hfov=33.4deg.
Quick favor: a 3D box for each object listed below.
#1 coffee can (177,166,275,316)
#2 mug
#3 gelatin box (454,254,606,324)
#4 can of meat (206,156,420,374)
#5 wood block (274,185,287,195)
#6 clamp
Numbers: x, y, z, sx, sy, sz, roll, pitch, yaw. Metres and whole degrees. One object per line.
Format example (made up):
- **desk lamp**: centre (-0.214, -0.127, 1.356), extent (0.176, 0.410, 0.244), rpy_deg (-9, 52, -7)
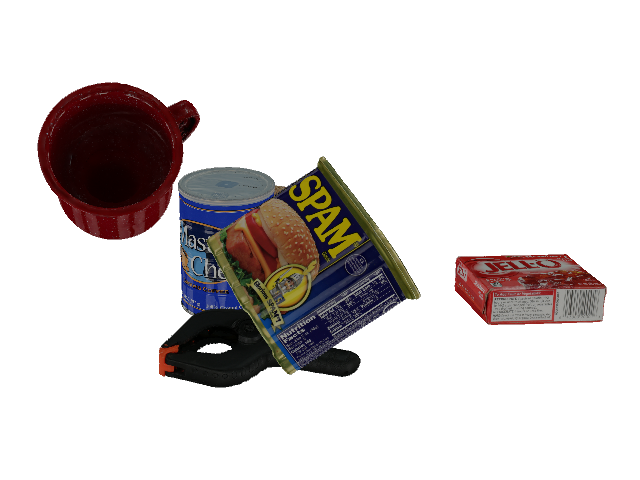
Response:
- **coffee can**: centre (-0.101, 0.003, 1.152), extent (0.103, 0.140, 0.103), rpy_deg (1, 23, -1)
- **mug**: centre (-0.132, -0.056, 0.732), extent (0.117, 0.093, 0.081), rpy_deg (-39, -7, -17)
- **gelatin box**: centre (0.149, 0.033, 0.767), extent (0.089, 0.030, 0.073), rpy_deg (-1, 17, -10)
- **can of meat**: centre (-0.007, 0.014, 0.595), extent (0.084, 0.057, 0.102), rpy_deg (-33, 43, 0)
- **wood block**: centre (-0.039, 0.038, 1.488), extent (0.090, 0.206, 0.090), rpy_deg (9, 22, 7)
- **clamp**: centre (-0.060, 0.079, 0.939), extent (0.171, 0.039, 0.120), rpy_deg (-4, 38, -16)
